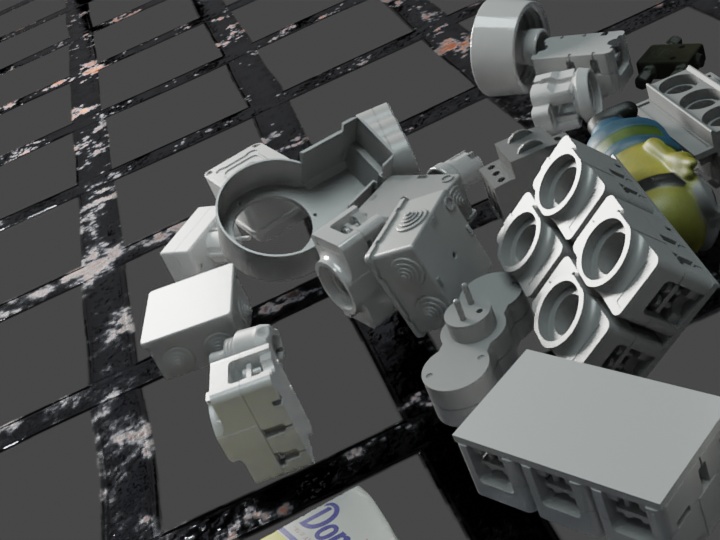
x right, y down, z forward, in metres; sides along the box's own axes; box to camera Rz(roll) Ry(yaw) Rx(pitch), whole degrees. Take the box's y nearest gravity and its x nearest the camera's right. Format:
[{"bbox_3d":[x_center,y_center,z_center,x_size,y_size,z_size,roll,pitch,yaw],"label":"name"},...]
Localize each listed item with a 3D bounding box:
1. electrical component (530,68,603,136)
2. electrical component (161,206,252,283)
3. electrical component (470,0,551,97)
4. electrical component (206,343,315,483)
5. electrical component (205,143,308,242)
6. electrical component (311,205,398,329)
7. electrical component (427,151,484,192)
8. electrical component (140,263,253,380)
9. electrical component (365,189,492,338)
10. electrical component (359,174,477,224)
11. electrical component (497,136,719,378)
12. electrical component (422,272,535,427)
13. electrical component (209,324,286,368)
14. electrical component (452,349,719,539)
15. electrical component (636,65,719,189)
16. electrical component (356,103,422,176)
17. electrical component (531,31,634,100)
[{"bbox_3d":[0.209,-0.171,1.083,0.057,0.058,0.078,-9,33,27],"label":"electrical component"},{"bbox_3d":[-0.147,-0.025,1.103,0.076,0.047,0.083,-3,36,30],"label":"electrical component"},{"bbox_3d":[0.172,-0.243,1.174,0.060,0.108,0.108,8,43,33],"label":"electrical component"},{"bbox_3d":[-0.077,0.109,0.807,0.056,0.089,0.050,-20,31,6],"label":"electrical component"},{"bbox_3d":[-0.107,-0.084,1.159,0.078,0.057,0.113,-33,32,-15],"label":"electrical component"},{"bbox_3d":[0.000,0.000,0.925,0.056,0.089,0.050,-36,33,-21],"label":"electrical component"},{"bbox_3d":[0.095,-0.092,1.055,0.046,0.040,0.040,-35,32,-30],"label":"electrical component"},{"bbox_3d":[-0.148,0.048,0.989,0.100,0.048,0.099,-19,31,7],"label":"electrical component"},{"bbox_3d":[0.060,-0.007,0.889,0.048,0.099,0.099,-16,29,38],"label":"electrical component"},{"bbox_3d":[0.048,-0.049,1.007,0.100,0.048,0.099,3,38,38],"label":"electrical component"},{"bbox_3d":[0.169,-0.009,0.790,0.105,0.060,0.186,-58,25,24],"label":"electrical component"},{"bbox_3d":[0.086,0.045,0.813,0.052,0.073,0.138,-3,36,31],"label":"electrical component"},{"bbox_3d":[-0.099,0.073,0.924,0.062,0.043,0.043,-15,32,16],"label":"electrical component"},{"bbox_3d":[0.149,0.115,0.674,0.150,0.061,0.089,12,45,44],"label":"electrical component"},{"bbox_3d":[0.303,-0.125,0.941,0.079,0.063,0.121,-23,31,0],"label":"electrical component"},{"bbox_3d":[0.013,-0.126,1.148,0.074,0.052,0.138,-22,31,2],"label":"electrical component"},{"bbox_3d":[0.234,-0.211,1.128,0.089,0.055,0.050,3,39,37],"label":"electrical component"}]
